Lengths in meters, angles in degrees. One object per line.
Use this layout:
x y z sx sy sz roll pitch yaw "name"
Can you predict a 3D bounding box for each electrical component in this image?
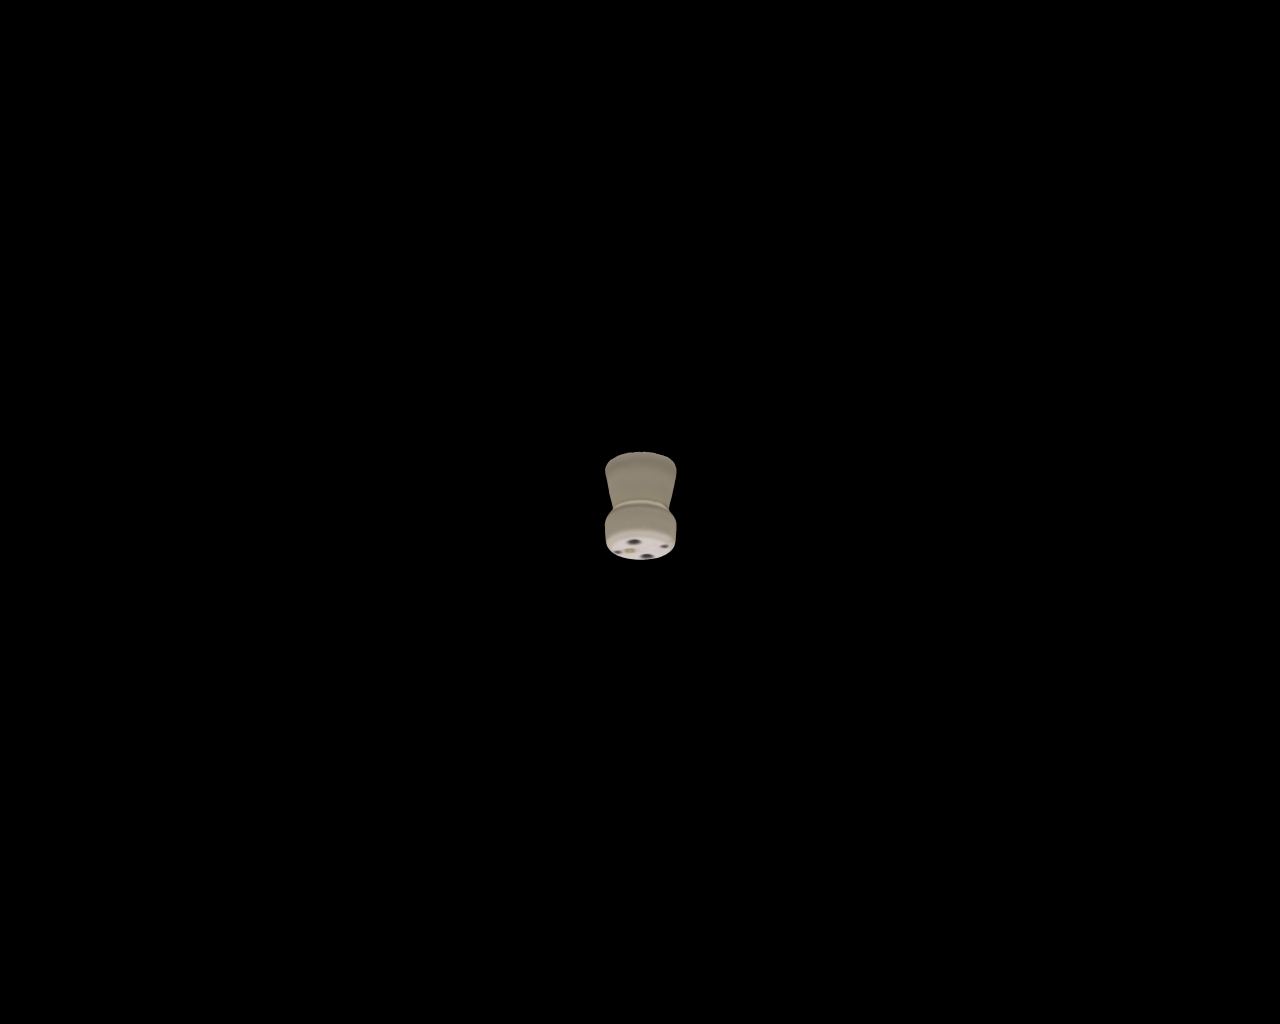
0.001 -0.003 0.650 0.045 0.055 0.044 0 -24 0 "electrical component"
